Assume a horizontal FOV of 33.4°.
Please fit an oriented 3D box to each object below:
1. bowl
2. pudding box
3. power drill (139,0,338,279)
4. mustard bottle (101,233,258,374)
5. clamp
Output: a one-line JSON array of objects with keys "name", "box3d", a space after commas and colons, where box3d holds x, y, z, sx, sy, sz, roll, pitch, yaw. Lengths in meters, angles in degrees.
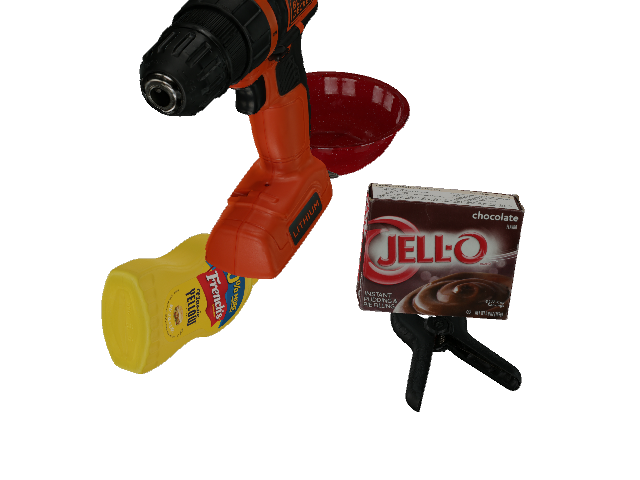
[{"name": "bowl", "box3d": [0.008, -0.111, 1.076, 0.162, 0.055, 0.162, 0, 35, 0]}, {"name": "pudding box", "box3d": [0.086, 0.008, 0.782, 0.113, 0.090, 0.039, 3, 26, -2]}, {"name": "power drill", "box3d": [-0.040, -0.071, 0.621, 0.057, 0.188, 0.184, 16, 43, 19]}, {"name": "mustard bottle", "box3d": [-0.116, 0.046, 0.983, 0.058, 0.096, 0.191, 11, 22, 31]}, {"name": "clamp", "box3d": [0.131, 0.100, 1.093, 0.120, 0.171, 0.039, 1, -44, -14]}]
